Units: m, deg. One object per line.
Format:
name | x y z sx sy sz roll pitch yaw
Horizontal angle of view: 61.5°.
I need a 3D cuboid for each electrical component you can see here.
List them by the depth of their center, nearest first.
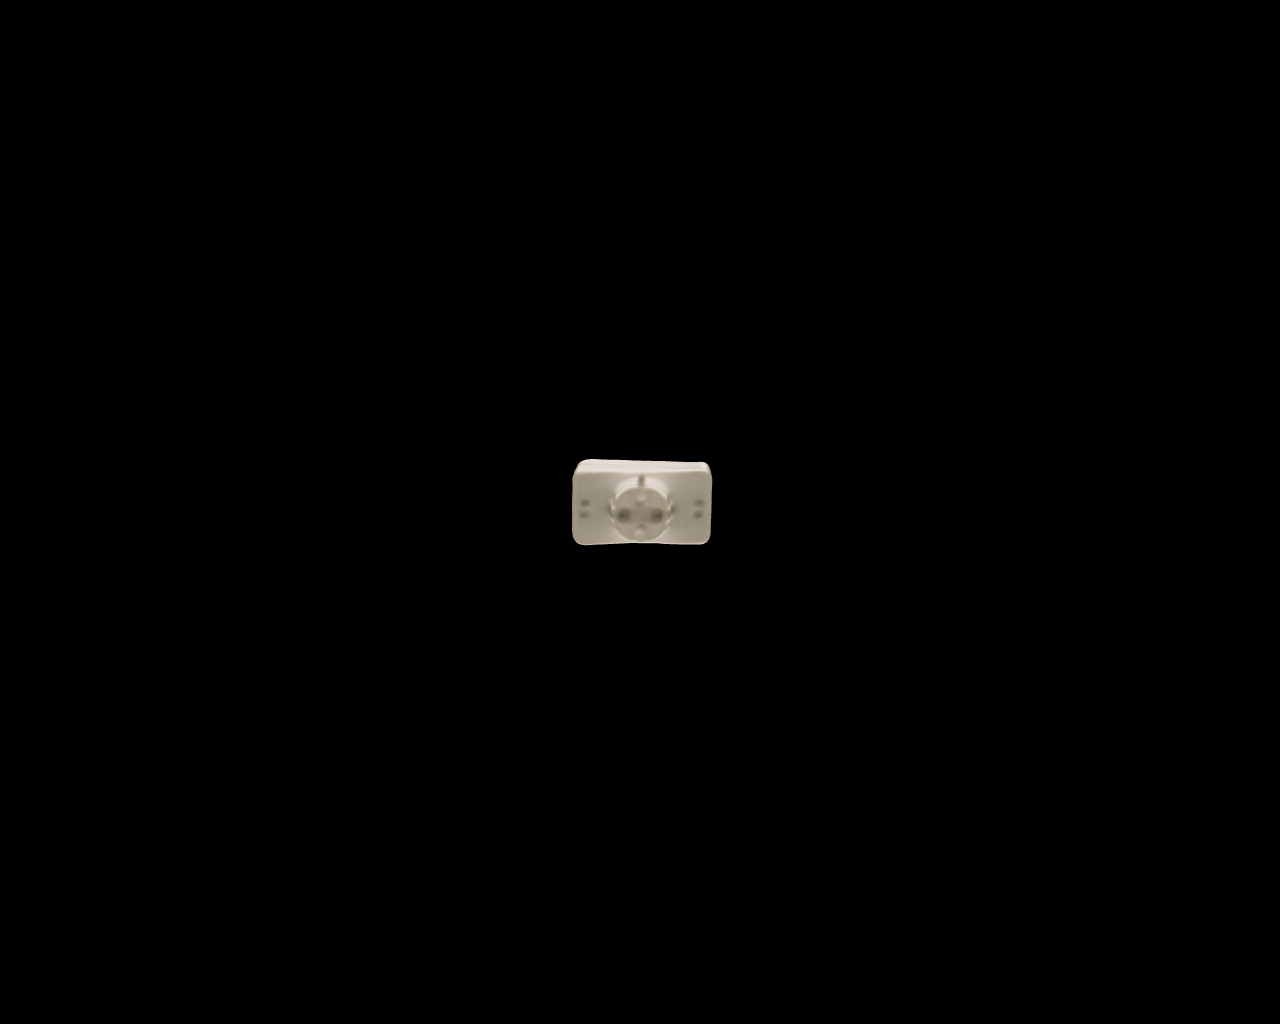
electrical component | 0.001 -0.003 0.650 0.083 0.047 0.076 0 12 2
